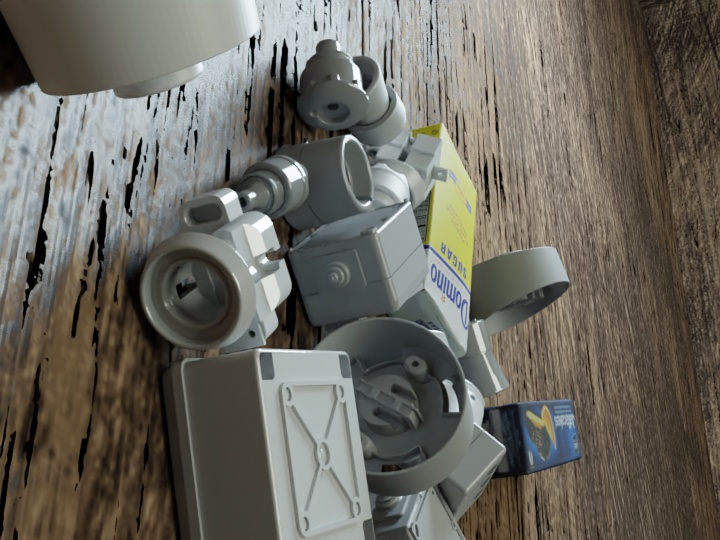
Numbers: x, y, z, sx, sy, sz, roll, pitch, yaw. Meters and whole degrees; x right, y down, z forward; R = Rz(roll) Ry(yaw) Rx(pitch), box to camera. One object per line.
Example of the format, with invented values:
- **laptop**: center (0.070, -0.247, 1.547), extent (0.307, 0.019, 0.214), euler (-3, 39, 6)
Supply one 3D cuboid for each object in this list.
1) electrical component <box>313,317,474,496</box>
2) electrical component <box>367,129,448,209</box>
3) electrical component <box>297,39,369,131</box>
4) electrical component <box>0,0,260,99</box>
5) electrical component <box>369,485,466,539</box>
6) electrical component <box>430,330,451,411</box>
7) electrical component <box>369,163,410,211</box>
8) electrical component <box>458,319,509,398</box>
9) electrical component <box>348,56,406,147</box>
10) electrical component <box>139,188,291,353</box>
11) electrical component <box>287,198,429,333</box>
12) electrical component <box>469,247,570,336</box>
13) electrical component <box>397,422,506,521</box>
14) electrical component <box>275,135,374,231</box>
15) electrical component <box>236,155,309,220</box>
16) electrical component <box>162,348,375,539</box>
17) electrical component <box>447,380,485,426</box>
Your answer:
- **electrical component**: center (0.018, 0.083, 0.647), extent (0.064, 0.099, 0.099), euler (62, 26, -49)
- **electrical component**: center (0.032, -0.074, 0.813), extent (0.048, 0.066, 0.055), euler (93, 19, -45)
- **electrical component**: center (-0.020, -0.129, 0.733), extent (0.048, 0.048, 0.062), euler (48, 29, -51)
- **electrical component**: center (-0.095, -0.108, 0.461), extent (0.108, 0.108, 0.060), euler (-61, 140, -58)
- **electrical component**: center (0.026, 0.175, 0.671), extent (0.096, 0.061, 0.061), euler (63, 25, -16)
- **electrical component**: center (0.040, 0.073, 0.772), extent (0.066, 0.048, 0.055), euler (21, 67, -64)
- **electrical component**: center (0.010, -0.043, 0.761), extent (0.062, 0.043, 0.043), euler (-70, 142, -50)
- **electrical component**: center (0.096, 0.074, 0.913), extent (0.044, 0.044, 0.065), euler (-16, 89, -68)
- **electrical component**: center (0.005, -0.122, 0.785), extent (0.055, 0.045, 0.045), euler (49, 35, -51)
- **electrical component**: center (-0.071, 0.005, 0.521), extent (0.057, 0.058, 0.078), euler (-47, 122, -67)
- **electrical component**: center (0.000, 0.000, 0.688), extent (0.096, 0.062, 0.061), euler (-45, 120, -64)
- **electrical component**: center (0.141, 0.018, 0.979), extent (0.099, 0.099, 0.064), euler (14, 60, -66)
- **electrical component**: center (0.047, 0.124, 0.717), extent (0.047, 0.077, 0.065), euler (-39, 159, -34)
- **electrical component**: center (-0.022, -0.056, 0.683), extent (0.055, 0.047, 0.055), euler (-12, 90, -68)
- **electrical component**: center (-0.054, -0.045, 0.618), extent (0.061, 0.035, 0.035), euler (-36, 112, -64)
- **electrical component**: center (-0.043, 0.096, 0.542), extent (0.109, 0.056, 0.108), euler (12, 68, -66)
- **electrical component**: center (0.073, 0.113, 0.830), extent (0.081, 0.043, 0.043), euler (-65, 138, -56)
